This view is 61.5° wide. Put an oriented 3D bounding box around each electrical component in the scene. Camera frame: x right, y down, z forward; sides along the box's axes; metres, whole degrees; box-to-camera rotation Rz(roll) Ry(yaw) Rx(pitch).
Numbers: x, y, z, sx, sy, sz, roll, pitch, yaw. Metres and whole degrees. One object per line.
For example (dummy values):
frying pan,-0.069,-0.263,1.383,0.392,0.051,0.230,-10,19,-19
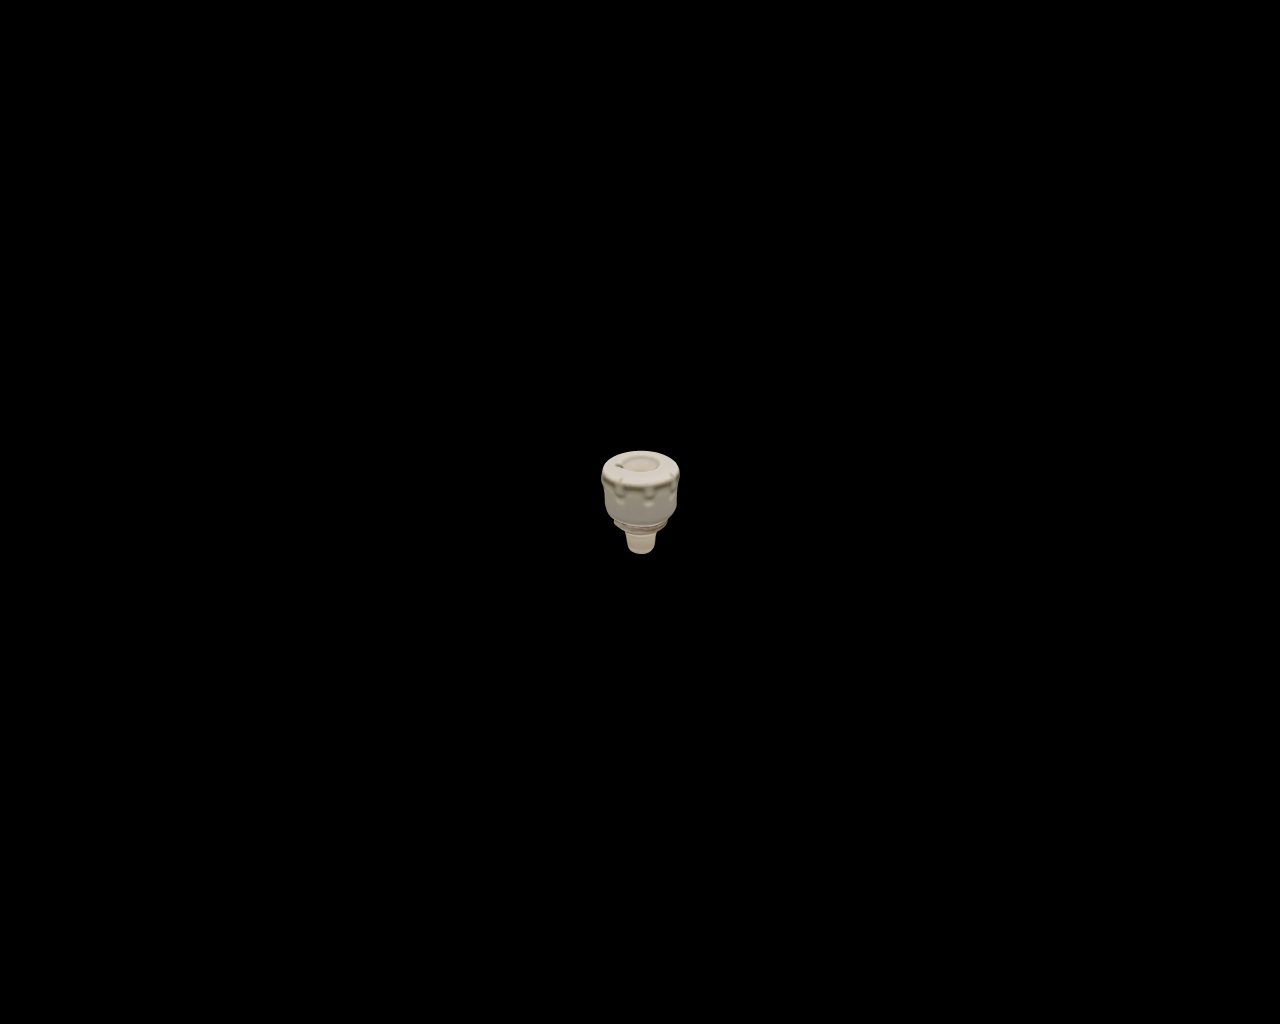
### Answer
electrical component,0.001,-0.003,0.650,0.048,0.062,0.048,0,28,0
